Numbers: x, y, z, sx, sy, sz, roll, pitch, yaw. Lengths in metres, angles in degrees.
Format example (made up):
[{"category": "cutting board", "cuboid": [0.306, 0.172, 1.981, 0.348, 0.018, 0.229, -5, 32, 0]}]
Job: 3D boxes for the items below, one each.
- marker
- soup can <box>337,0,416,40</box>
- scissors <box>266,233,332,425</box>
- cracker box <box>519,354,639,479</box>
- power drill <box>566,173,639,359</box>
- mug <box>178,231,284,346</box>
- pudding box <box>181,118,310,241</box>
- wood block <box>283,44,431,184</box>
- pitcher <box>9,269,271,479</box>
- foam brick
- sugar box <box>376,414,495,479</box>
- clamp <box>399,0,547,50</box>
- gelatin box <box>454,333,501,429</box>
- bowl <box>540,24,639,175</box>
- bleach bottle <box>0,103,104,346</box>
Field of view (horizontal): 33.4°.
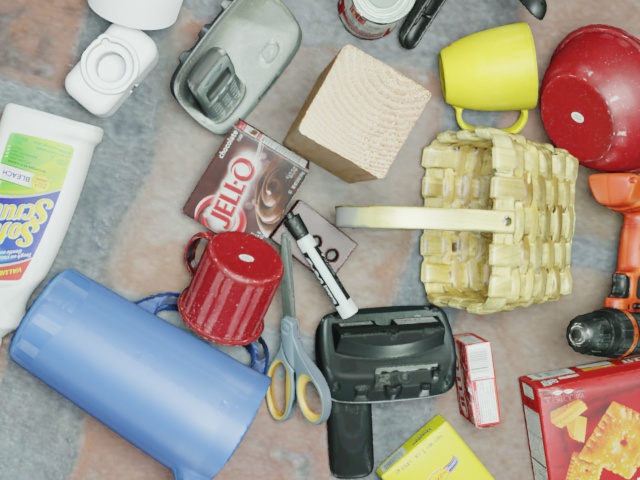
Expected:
[{"category": "marker", "cuboid": [0.000, 0.024, 1.071, 0.020, 0.020, 0.121, -32, 96, -4]}, {"category": "soup can", "cuboid": [0.057, -0.243, 1.077, 0.068, 0.102, 0.068, 0, 92, -5]}, {"category": "scissors", "cuboid": [-0.018, 0.101, 1.079, 0.016, 0.096, 0.202, -14, 122, -45]}, {"category": "cracker box", "cuboid": [0.313, 0.239, 1.136, 0.164, 0.072, 0.214, -10, 94, -5]}, {"category": "power drill", "cuboid": [0.307, 0.028, 1.094, 0.057, 0.184, 0.187, 3, 89, 39]}, {"category": "mug", "cuboid": [-0.094, 0.038, 1.070, 0.117, 0.093, 0.082, 45, 127, 27]}, {"category": "pudding box", "cuboid": [-0.075, -0.054, 1.088, 0.090, 0.039, 0.114, 31, 108, -7]}, {"category": "wood block", "cuboid": [0.028, -0.115, 1.027, 0.090, 0.206, 0.091, 29, 89, -6]}, {"category": "pitcher", "cuboid": [-0.174, 0.126, 1.066, 0.243, 0.149, 0.145, 33, 104, -3]}, {"category": "foam brick", "cuboid": [-0.007, 0.001, 1.106, 0.078, 0.051, 0.053, 37, 89, -6]}, {"category": "sugar box", "cuboid": [0.150, 0.283, 1.135, 0.093, 0.048, 0.176, -40, 94, -3]}, {"category": "clamp", "cuboid": [0.164, -0.299, 1.083, 0.165, 0.036, 0.210, 3, 80, 38]}, {"category": "gelatin box", "cuboid": [0.161, 0.146, 1.117, 0.030, 0.073, 0.089, -8, 93, -5]}, {"category": "bowl", "cuboid": [0.274, -0.131, 1.069, 0.055, 0.162, 0.162, -28, 95, -30]}, {"category": "bleach bottle", "cuboid": [-0.299, -0.005, 1.074, 0.102, 0.068, 0.251, 15, 93, -6]}]
